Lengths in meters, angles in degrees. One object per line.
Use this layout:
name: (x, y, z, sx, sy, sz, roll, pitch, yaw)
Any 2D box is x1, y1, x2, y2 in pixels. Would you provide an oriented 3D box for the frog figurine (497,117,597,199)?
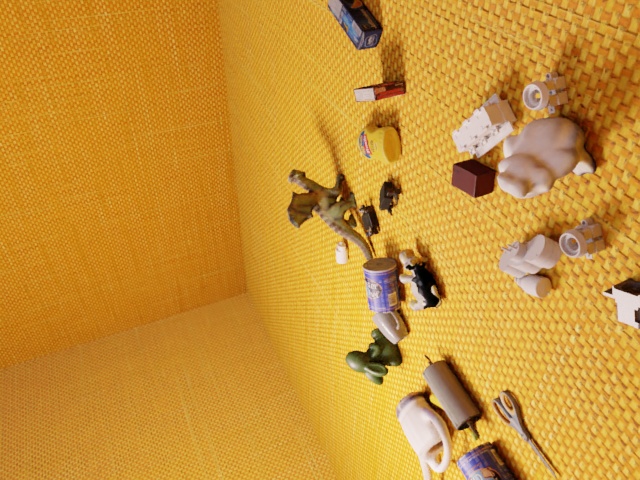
frog figurine: (0.347, -0.134, 0.835, 0.140, 0.160, 0.120, -132, 34, -52)

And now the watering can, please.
watering can: (0.312, 0.604, 1.564, 0.339, 0.104, 0.229, 94, 154, -44)

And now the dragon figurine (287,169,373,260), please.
dragon figurine: (0.005, -0.086, 1.705, 0.119, 0.244, 0.418, 113, 140, -53)
